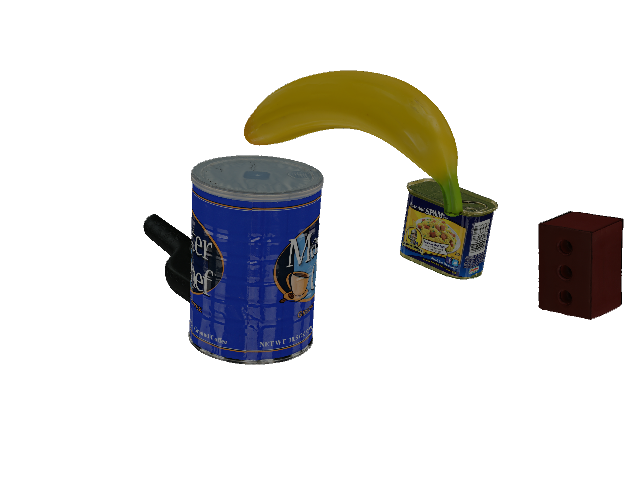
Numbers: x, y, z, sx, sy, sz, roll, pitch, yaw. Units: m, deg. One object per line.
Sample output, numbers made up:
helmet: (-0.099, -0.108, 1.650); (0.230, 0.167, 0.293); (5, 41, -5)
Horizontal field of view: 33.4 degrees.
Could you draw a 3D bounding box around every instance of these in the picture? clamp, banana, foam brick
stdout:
clamp: (-0.106, 0.014, 1.064); (0.120, 0.039, 0.171); (-12, 33, -12)
banana: (0.019, -0.075, 0.678); (0.037, 0.069, 0.198); (16, 6, -45)
foam brick: (0.217, 0.020, 0.892); (0.053, 0.078, 0.051); (11, 22, 43)

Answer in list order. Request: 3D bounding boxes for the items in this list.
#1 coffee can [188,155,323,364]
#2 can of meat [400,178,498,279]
coffee can: (-0.053, 0.013, 0.848); (0.103, 0.140, 0.103); (3, 20, -1)
can of meat: (0.140, -0.012, 1.183); (0.102, 0.084, 0.057); (25, 28, 37)
